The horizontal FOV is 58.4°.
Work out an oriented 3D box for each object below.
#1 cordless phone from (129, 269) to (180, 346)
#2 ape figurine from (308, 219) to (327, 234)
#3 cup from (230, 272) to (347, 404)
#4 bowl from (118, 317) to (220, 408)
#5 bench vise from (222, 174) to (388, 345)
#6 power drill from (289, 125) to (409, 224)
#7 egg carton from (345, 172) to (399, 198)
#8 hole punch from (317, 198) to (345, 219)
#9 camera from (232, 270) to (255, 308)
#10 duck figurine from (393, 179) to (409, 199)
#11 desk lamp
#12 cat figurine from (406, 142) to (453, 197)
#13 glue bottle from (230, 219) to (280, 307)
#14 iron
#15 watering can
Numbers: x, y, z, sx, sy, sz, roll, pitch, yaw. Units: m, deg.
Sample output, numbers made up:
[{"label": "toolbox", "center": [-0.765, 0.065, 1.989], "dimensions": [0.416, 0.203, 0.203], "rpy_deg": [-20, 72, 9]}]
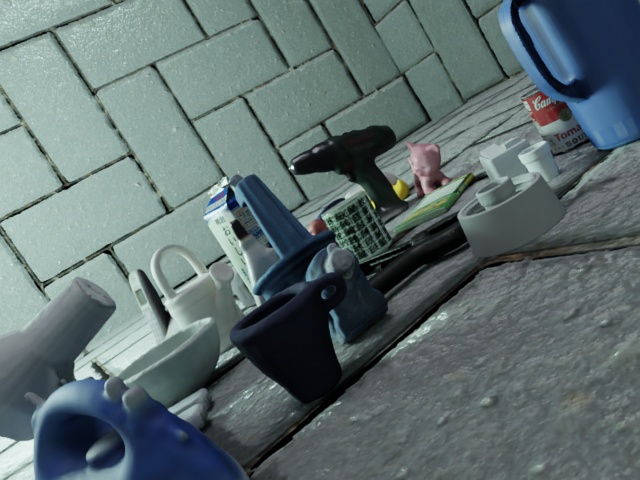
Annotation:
[{"label": "cordless phone", "center": [-0.296, 0.132, 1.089], "dimensions": [0.147, 0.185, 0.094], "rpy_deg": [-25, 10, 43]}, {"label": "ape figurine", "center": [0.010, 0.004, 1.050], "dimensions": [0.076, 0.092, 0.078], "rpy_deg": [-31, 8, 8]}, {"label": "cup", "center": [-0.011, 0.093, 0.532], "dimensions": [0.118, 0.095, 0.091], "rpy_deg": [-33, 8, -12]}, {"label": "bowl", "center": [-0.201, 0.183, 0.797], "dimensions": [0.167, 0.075, 0.167], "rpy_deg": [-31, 7, 5]}, {"label": "bench vise", "center": [-0.018, 0.004, 0.656], "dimensions": [0.122, 0.220, 0.207], "rpy_deg": [-38, 10, -38]}, {"label": "power drill", "center": [0.078, -0.125, 1.166], "dimensions": [0.230, 0.208, 0.075], "rpy_deg": [-34, 8, -17]}, {"label": "egg carton", "center": [0.128, -0.112, 1.417], "dimensions": [0.150, 0.069, 0.107], "rpy_deg": [-31, 7, 6]}, {"label": "hole punch", "center": [0.018, -0.024, 1.206], "dimensions": [0.101, 0.091, 0.109], "rpy_deg": [-24, 11, 45]}, {"label": "camera", "center": [-0.099, 0.050, 1.159], "dimensions": [0.136, 0.101, 0.143], "rpy_deg": [-26, 10, 39]}, {"label": "duck figurine", "center": [0.148, -0.120, 1.326], "dimensions": [0.104, 0.086, 0.078], "rpy_deg": [-27, 9, 33]}, {"label": "desk lamp", "center": [-0.264, 0.163, 0.642], "dimensions": [0.203, 0.213, 0.118], "rpy_deg": [-32, 8, -5]}, {"label": "cat figurine", "center": [0.209, -0.151, 1.151], "dimensions": [0.067, 0.118, 0.127], "rpy_deg": [-32, 8, -5]}, {"label": "glue bottle", "center": [-0.070, 0.046, 0.776], "dimensions": [0.078, 0.173, 0.037], "rpy_deg": [-34, 8, -16]}, {"label": "iron", "center": [-0.167, 0.170, 0.481], "dimensions": [0.257, 0.141, 0.119], "rpy_deg": [-25, 10, 41]}, {"label": "watering can", "center": [-0.198, 0.088, 0.941], "dimensions": [0.172, 0.194, 0.101], "rpy_deg": [-29, 8, 18]}]
